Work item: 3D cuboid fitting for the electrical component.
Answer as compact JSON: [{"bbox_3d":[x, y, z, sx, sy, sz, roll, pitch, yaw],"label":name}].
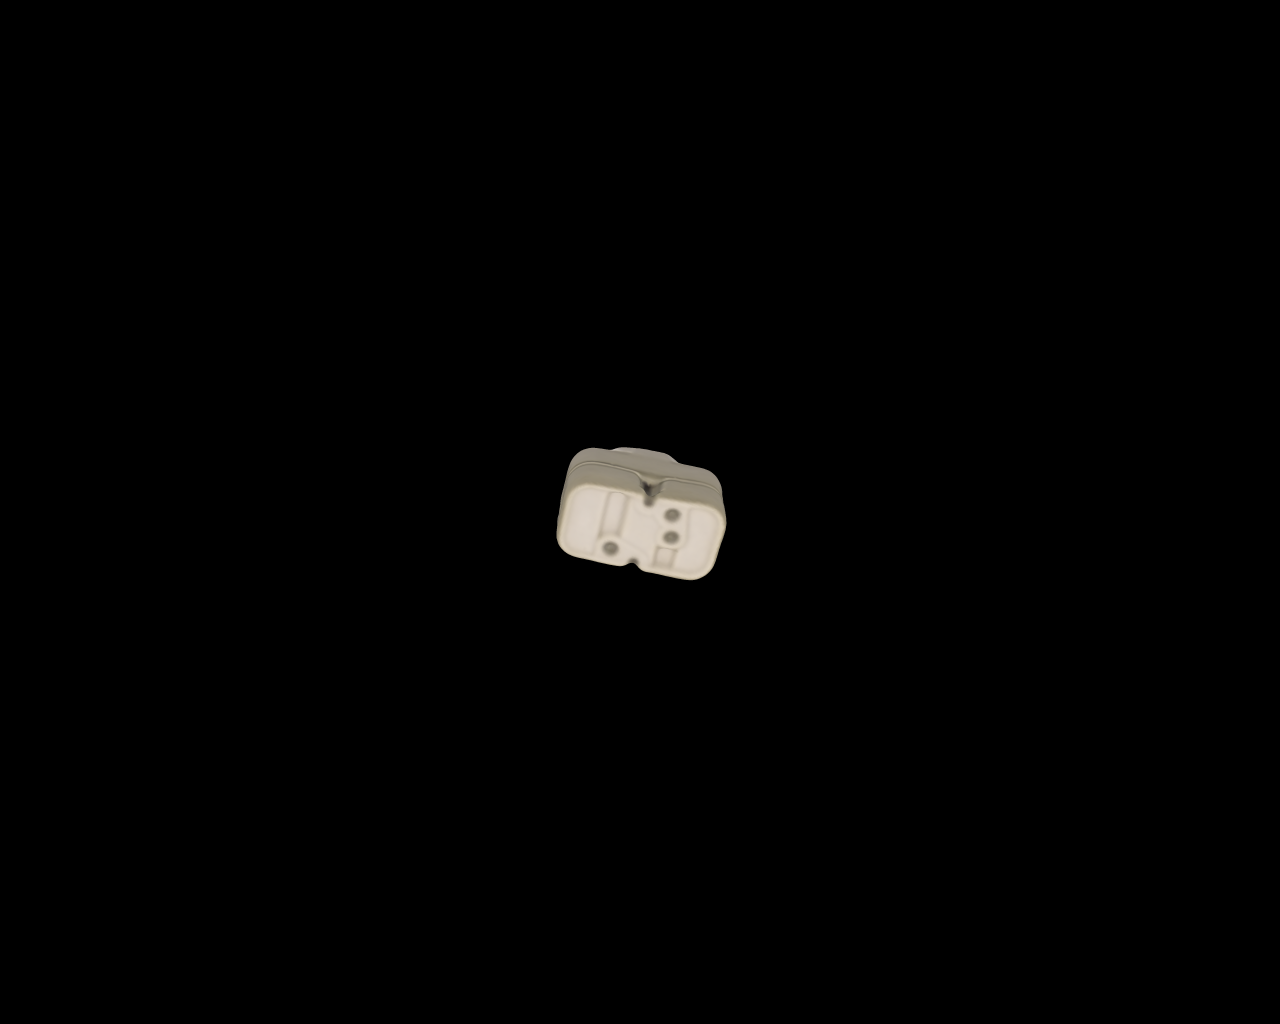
[{"bbox_3d":[0.001,-0.003,0.650,0.095,0.053,0.059,11,30,-7],"label":"electrical component"}]
